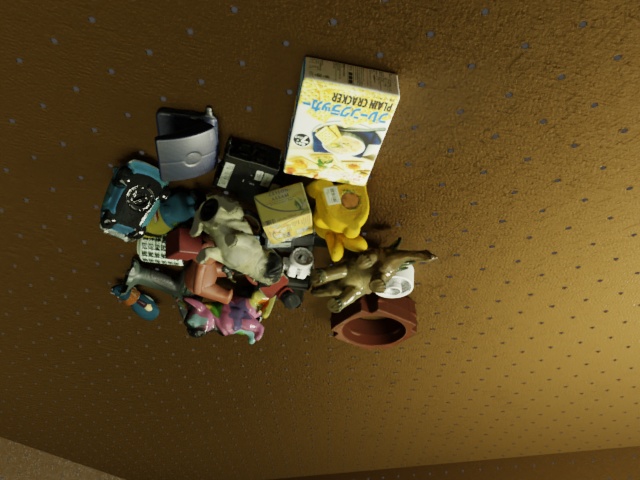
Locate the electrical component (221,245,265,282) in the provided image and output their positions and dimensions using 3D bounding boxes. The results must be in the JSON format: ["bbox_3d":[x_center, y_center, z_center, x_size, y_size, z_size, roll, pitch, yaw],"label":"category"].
[{"bbox_3d":[-0.168,0.052,1.186,0.102,0.045,0.078,-2,100,25],"label":"electrical component"}]

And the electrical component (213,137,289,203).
[{"bbox_3d":[-0.131,-0.130,1.044,0.134,0.058,0.115,17,143,-18],"label":"electrical component"}]

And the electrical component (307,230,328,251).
[{"bbox_3d":[-0.003,-0.004,1.230,0.063,0.021,0.094,6,142,-5],"label":"electrical component"}]

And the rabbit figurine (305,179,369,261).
[{"bbox_3d":[0.038,-0.044,1.090,0.122,0.162,0.173,-21,175,-23],"label":"rabbit figurine"}]

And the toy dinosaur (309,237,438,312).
[{"bbox_3d":[0.084,0.081,1.200,0.198,0.105,0.472,-20,179,-41],"label":"toy dinosaur"}]

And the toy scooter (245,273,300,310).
[{"bbox_3d":[-0.127,0.087,1.300,0.075,0.135,0.183,-43,115,-5],"label":"toy scooter"}]

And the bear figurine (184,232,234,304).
[{"bbox_3d":[-0.246,0.046,1.240,0.132,0.120,0.195,12,137,-18],"label":"bear figurine"}]

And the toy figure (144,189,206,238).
[{"bbox_3d":[-0.320,-0.052,1.141,0.180,0.082,0.089,-16,143,18],"label":"toy figure"}]

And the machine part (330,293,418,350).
[{"bbox_3d":[0.145,0.211,1.453,0.201,0.087,0.201,24,139,-25],"label":"machine part"}]

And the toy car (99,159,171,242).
[{"bbox_3d":[-0.379,-0.083,1.079,0.109,0.161,0.103,25,-178,-36],"label":"toy car"}]

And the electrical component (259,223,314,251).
[{"bbox_3d":[-0.075,-0.013,1.195,0.119,0.048,0.074,-4,140,-8],"label":"electrical component"}]

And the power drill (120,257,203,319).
[{"bbox_3d":[-0.402,0.129,1.385,0.207,0.086,0.232,21,138,-16],"label":"power drill"}]

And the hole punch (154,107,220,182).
[{"bbox_3d":[-0.243,-0.168,0.979,0.116,0.092,0.142,3,139,-7],"label":"hole punch"}]

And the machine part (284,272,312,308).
[{"bbox_3d":[-0.064,0.131,1.400,0.084,0.039,0.138,2,142,-7],"label":"machine part"}]

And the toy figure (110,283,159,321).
[{"bbox_3d":[-0.501,0.162,1.453,0.064,0.058,0.154,-20,132,18],"label":"toy figure"}]

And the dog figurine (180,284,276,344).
[{"bbox_3d":[-0.238,0.169,1.351,0.219,0.191,0.108,23,161,-15],"label":"dog figurine"}]

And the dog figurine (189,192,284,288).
[{"bbox_3d":[-0.158,-0.001,1.104,0.121,0.172,0.190,-18,152,28],"label":"dog figurine"}]

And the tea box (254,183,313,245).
[{"bbox_3d":[-0.069,-0.049,1.068,0.098,0.068,0.169,-17,168,-5],"label":"tea box"}]
